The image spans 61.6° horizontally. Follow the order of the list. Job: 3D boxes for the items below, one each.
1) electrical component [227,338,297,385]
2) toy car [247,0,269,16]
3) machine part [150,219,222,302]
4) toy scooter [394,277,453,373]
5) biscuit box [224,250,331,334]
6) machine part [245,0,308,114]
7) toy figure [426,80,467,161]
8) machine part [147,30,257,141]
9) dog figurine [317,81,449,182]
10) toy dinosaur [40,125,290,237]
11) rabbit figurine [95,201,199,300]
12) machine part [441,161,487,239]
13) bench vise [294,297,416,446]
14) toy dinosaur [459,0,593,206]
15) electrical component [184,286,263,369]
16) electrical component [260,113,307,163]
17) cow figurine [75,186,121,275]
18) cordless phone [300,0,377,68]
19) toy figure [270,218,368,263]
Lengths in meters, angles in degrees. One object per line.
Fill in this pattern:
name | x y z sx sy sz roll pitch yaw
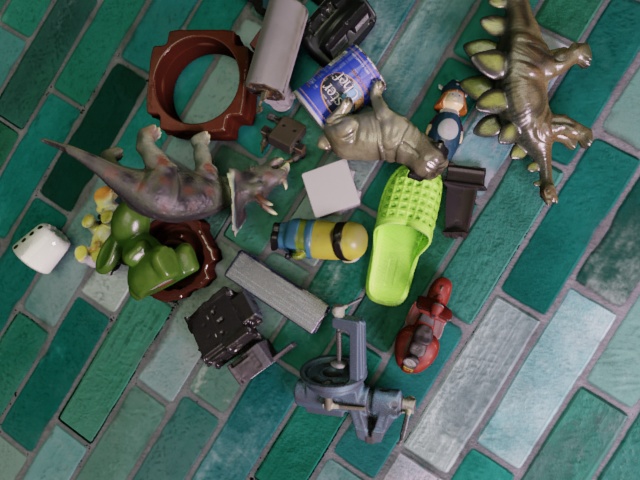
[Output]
electrical component | -0.106 0.213 0.996 0.119 0.075 0.048 -39 82 9
toy car | -0.122 -0.523 1.048 0.162 0.109 0.103 38 70 21
machine part | -0.280 0.031 1.050 0.179 0.056 0.179 -1 87 10
toy scooter | 0.182 0.150 0.921 0.075 0.135 0.183 23 91 9
biscuit box | -0.079 0.095 1.004 0.203 0.059 0.063 33 85 10
machine part | -0.079 -0.345 0.976 0.079 0.079 0.243 14 87 10
toy figure | 0.236 -0.222 0.980 0.064 0.058 0.154 15 86 -29
machine part | -0.225 -0.298 1.049 0.201 0.087 0.201 3 88 10
dog figurine | 0.108 -0.158 0.938 0.172 0.121 0.191 -37 64 7
toy dinosaur | -0.255 -0.092 0.946 0.405 0.131 0.192 -7 60 -33
rabbit figurine | -0.324 0.012 0.979 0.159 0.121 0.170 -29 85 25
machine part | 0.257 -0.069 0.973 0.084 0.039 0.138 12 86 5
bench vise | 0.058 0.228 0.934 0.224 0.129 0.240 6 106 29
toy dinosaur | 0.349 -0.290 0.921 0.199 0.105 0.471 -5 86 -2
electrical component | -0.174 0.156 1.004 0.134 0.058 0.115 -38 62 5
electrical component | -0.070 -0.194 1.038 0.102 0.045 0.078 22 61 8
cow figurine | -0.418 -0.019 1.067 0.068 0.098 0.167 -2 67 15
cordless phone | 0.002 -0.433 1.034 0.146 0.088 0.184 -47 69 4
toy figure | -0.003 0.001 0.986 0.180 0.089 0.082 7 95 8
